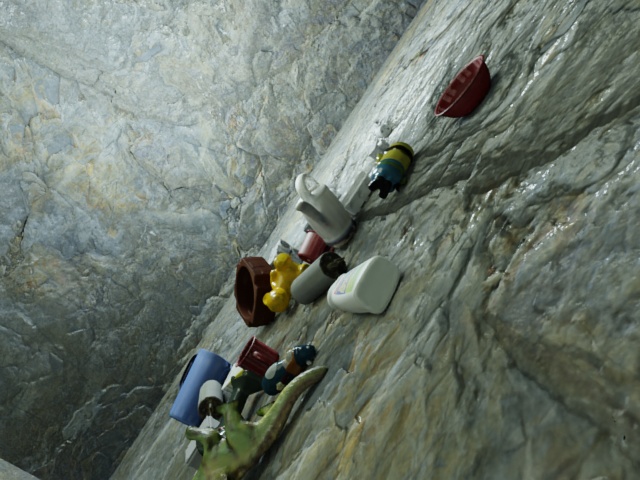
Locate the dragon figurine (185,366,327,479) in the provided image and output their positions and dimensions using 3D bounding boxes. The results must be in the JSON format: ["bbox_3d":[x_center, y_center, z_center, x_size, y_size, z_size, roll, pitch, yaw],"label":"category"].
[{"bbox_3d":[-0.137,0.412,0.935,0.406,0.248,0.120,-37,-56,19],"label":"dragon figurine"}]

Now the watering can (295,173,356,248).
[{"bbox_3d":[0.004,-0.070,1.390,0.103,0.222,0.353,-35,15,14],"label":"watering can"}]
